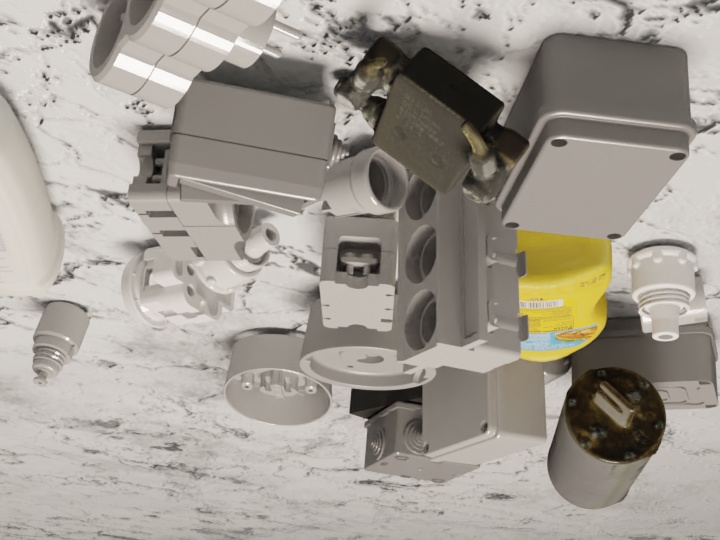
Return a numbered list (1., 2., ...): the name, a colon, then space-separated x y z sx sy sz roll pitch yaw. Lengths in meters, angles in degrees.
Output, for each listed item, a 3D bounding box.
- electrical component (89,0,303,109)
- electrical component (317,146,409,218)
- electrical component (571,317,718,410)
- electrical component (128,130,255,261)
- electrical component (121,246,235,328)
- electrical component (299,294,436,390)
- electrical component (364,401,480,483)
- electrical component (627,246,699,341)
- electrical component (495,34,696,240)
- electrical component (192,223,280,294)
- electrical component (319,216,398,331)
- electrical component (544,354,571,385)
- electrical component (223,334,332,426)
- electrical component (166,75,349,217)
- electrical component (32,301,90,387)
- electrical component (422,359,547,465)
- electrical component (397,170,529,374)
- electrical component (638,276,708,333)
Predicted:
1. electrical component: -0.062 -0.115 0.488 0.074 0.052 0.138 18 153 -30
2. electrical component: 0.000 -0.051 0.647 0.046 0.040 0.040 -9 155 42
3. electrical component: 0.234 0.077 0.884 0.113 0.057 0.078 -5 155 21
4. electrical component: -0.098 -0.045 0.663 0.056 0.050 0.089 0 156 9
5. electrical component: -0.138 0.011 0.794 0.057 0.058 0.078 -11 153 25
6. electrical component: 0.008 0.051 0.857 0.108 0.060 0.108 4 157 2
7. electrical component: 0.057 0.161 0.988 0.100 0.048 0.099 12 156 -16
8. electrical component: 0.209 0.017 0.740 0.048 0.062 0.048 4 157 2
9. electrical component: 0.120 -0.066 0.568 0.078 0.057 0.113 6 157 -4
10. electrical component: -0.083 -0.014 0.744 0.062 0.048 0.048 -24 144 37
11. electrical component: 0.000 0.000 0.744 0.050 0.055 0.089 4 157 2
12. electrical component: 0.151 0.081 0.929 0.040 0.040 0.078 11 156 -16
13. electrical component: -0.073 0.098 0.977 0.099 0.064 0.099 4 157 2
14. electrical component: -0.054 -0.062 0.578 0.096 0.061 0.062 9 178 -11
15. electrical component: -0.260 0.063 0.919 0.040 0.078 0.040 8 144 6
16. electrical component: 0.101 0.099 0.893 0.056 0.108 0.109 12 156 -25
17. electrical component: 0.060 -0.004 0.642 0.063 0.121 0.079 13 156 -27
18. electrical component: 0.227 0.023 0.783 0.046 0.040 0.040 -8 155 15
